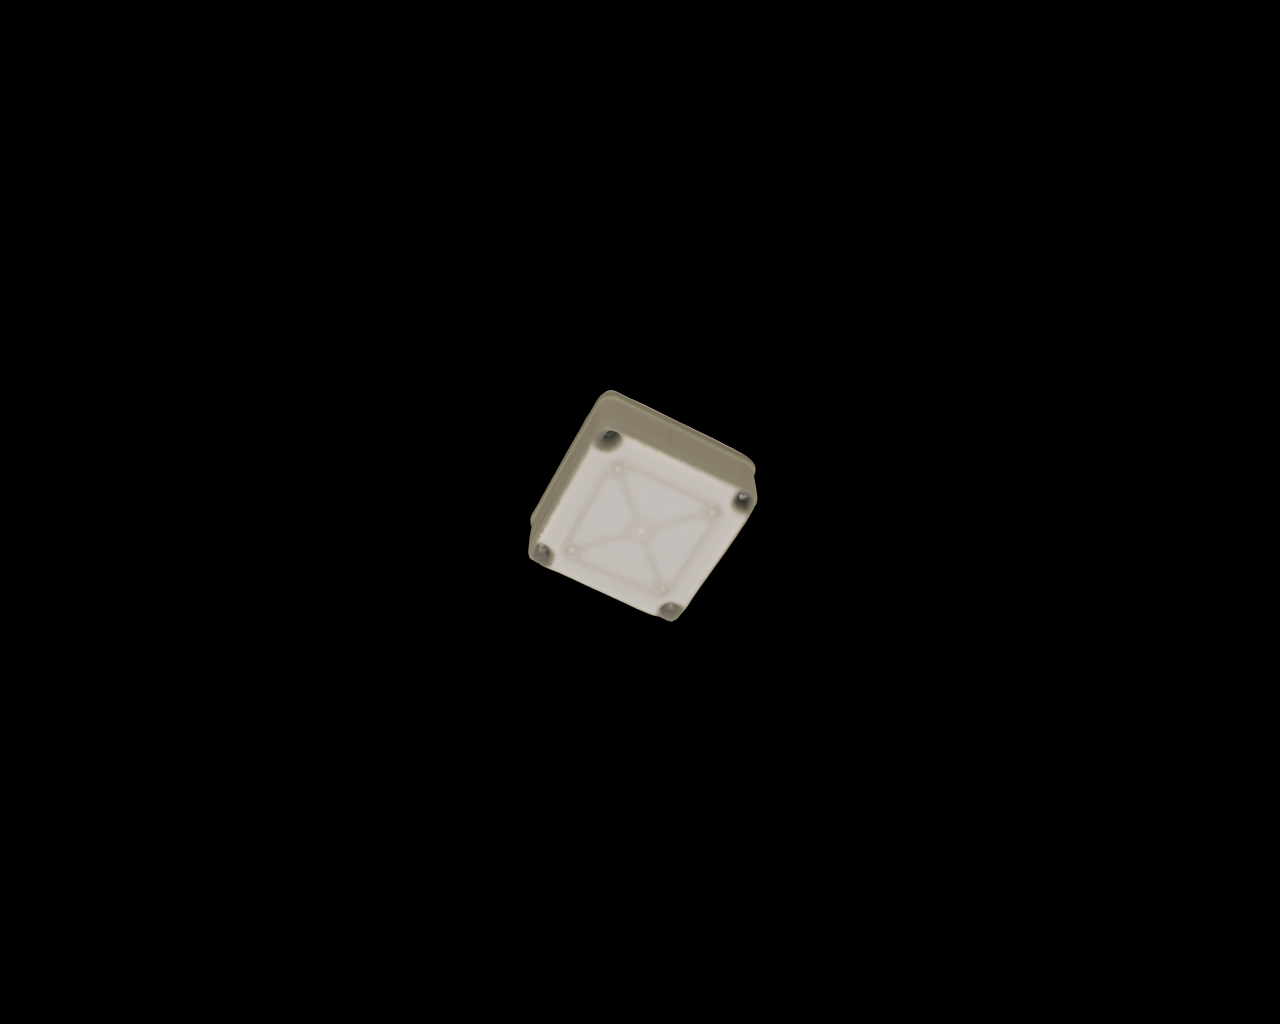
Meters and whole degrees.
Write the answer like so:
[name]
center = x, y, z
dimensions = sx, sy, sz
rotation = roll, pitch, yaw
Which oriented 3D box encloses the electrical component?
[electrical component]
center = 0.001, -0.003, 0.650
dimensions = 0.109, 0.108, 0.056
rotation = 25, 27, -14
